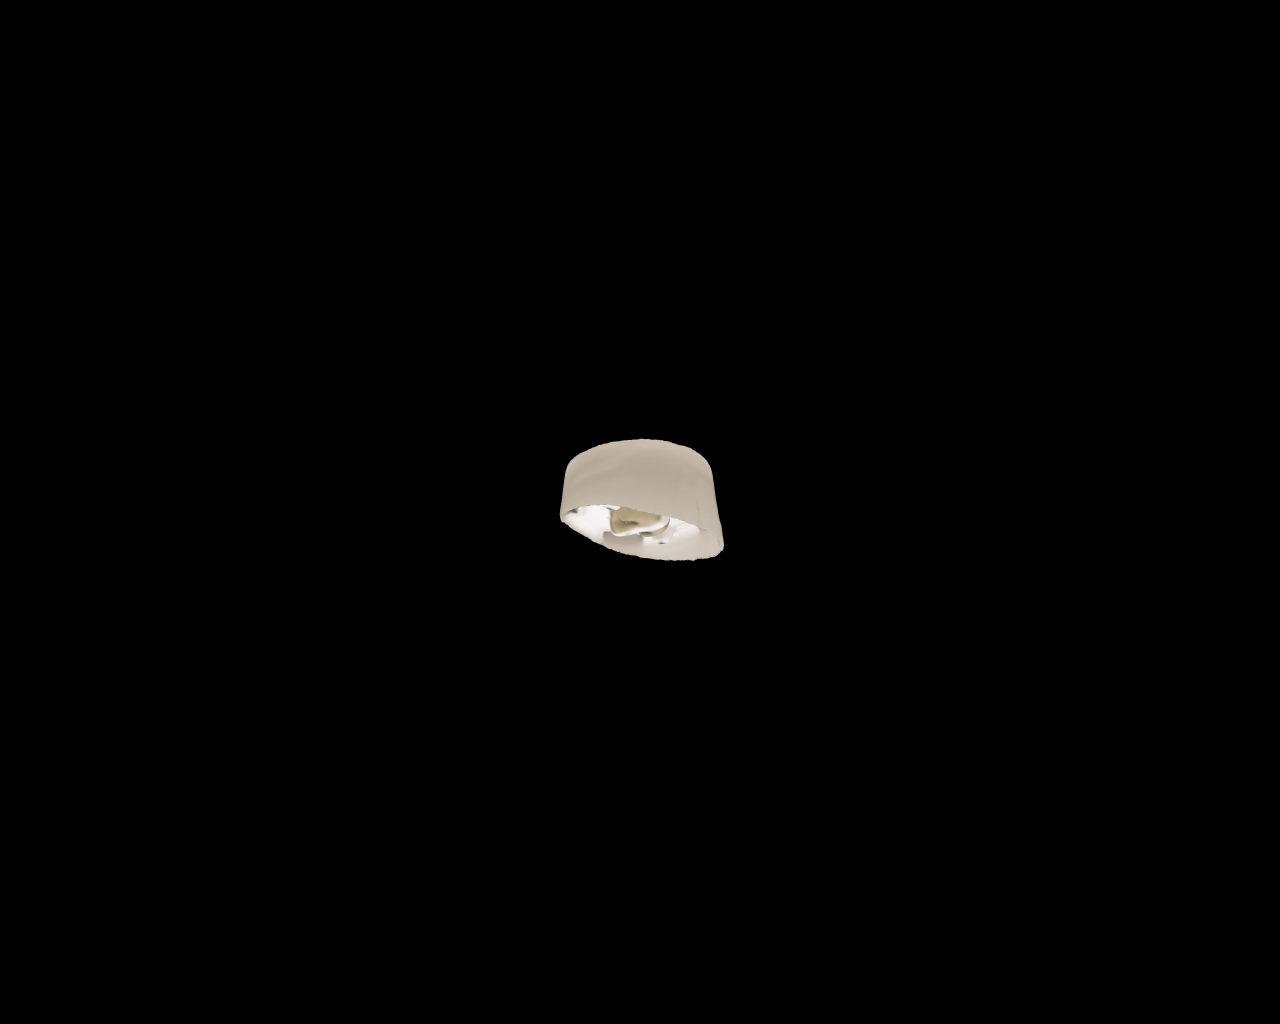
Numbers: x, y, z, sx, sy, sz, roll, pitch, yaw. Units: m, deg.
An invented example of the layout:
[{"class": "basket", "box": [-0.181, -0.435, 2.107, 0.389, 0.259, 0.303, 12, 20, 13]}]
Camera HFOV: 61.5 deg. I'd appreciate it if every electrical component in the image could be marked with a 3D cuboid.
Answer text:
[{"class": "electrical component", "box": [0.001, -0.003, 0.650, 0.099, 0.064, 0.099, 0, -25, 0]}]
